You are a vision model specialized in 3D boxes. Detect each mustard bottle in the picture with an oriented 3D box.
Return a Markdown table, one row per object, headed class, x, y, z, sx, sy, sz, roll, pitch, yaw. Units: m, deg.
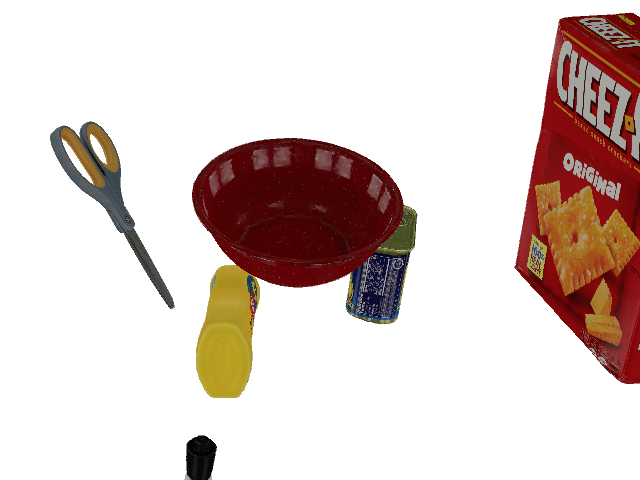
| class | x | y | z | sx | sy | sz | roll | pitch | yaw |
| --- | --- | --- | --- | --- | --- | --- | --- | --- | --- |
| mustard bottle | -0.098 | 0.082 | 1.172 | 0.058 | 0.096 | 0.191 | 0 | 27 | 0 |

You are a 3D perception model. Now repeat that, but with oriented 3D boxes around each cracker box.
| class | x | y | z | sx | sy | sz | roll | pitch | yaw |
| --- | --- | --- | --- | --- | --- | --- | --- | --- | --- |
| cracker box | 0.215 | -0.031 | 0.755 | 0.072 | 0.214 | 0.164 | -7 | 32 | -17 |

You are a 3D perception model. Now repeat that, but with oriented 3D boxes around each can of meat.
| class | x | y | z | sx | sy | sz | roll | pitch | yaw |
| --- | --- | --- | --- | --- | --- | --- | --- | --- | --- |
| can of meat | 0.057 | 0.021 | 1.036 | 0.057 | 0.084 | 0.102 | 9 | 27 | 2 |

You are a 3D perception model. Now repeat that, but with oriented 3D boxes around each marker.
| class | x | y | z | sx | sy | sz | roll | pitch | yaw |
| --- | --- | --- | --- | --- | --- | --- | --- | --- | --- |
| marker | -0.081 | 0.174 | 0.688 | 0.020 | 0.121 | 0.020 | 7 | 31 | -4 |

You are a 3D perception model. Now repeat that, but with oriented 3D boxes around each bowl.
| class | x | y | z | sx | sy | sz | roll | pitch | yaw |
| --- | --- | --- | --- | --- | --- | --- | --- | --- | --- |
| bowl | -0.018 | -0.013 | 0.826 | 0.162 | 0.055 | 0.162 | 3 | 38 | -3 |

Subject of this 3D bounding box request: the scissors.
| class | x | y | z | sx | sy | sz | roll | pitch | yaw |
| --- | --- | --- | --- | --- | --- | --- | --- | --- | --- |
| scissors | -0.190 | -0.034 | 1.036 | 0.016 | 0.201 | 0.096 | -24 | 26 | 22 |
